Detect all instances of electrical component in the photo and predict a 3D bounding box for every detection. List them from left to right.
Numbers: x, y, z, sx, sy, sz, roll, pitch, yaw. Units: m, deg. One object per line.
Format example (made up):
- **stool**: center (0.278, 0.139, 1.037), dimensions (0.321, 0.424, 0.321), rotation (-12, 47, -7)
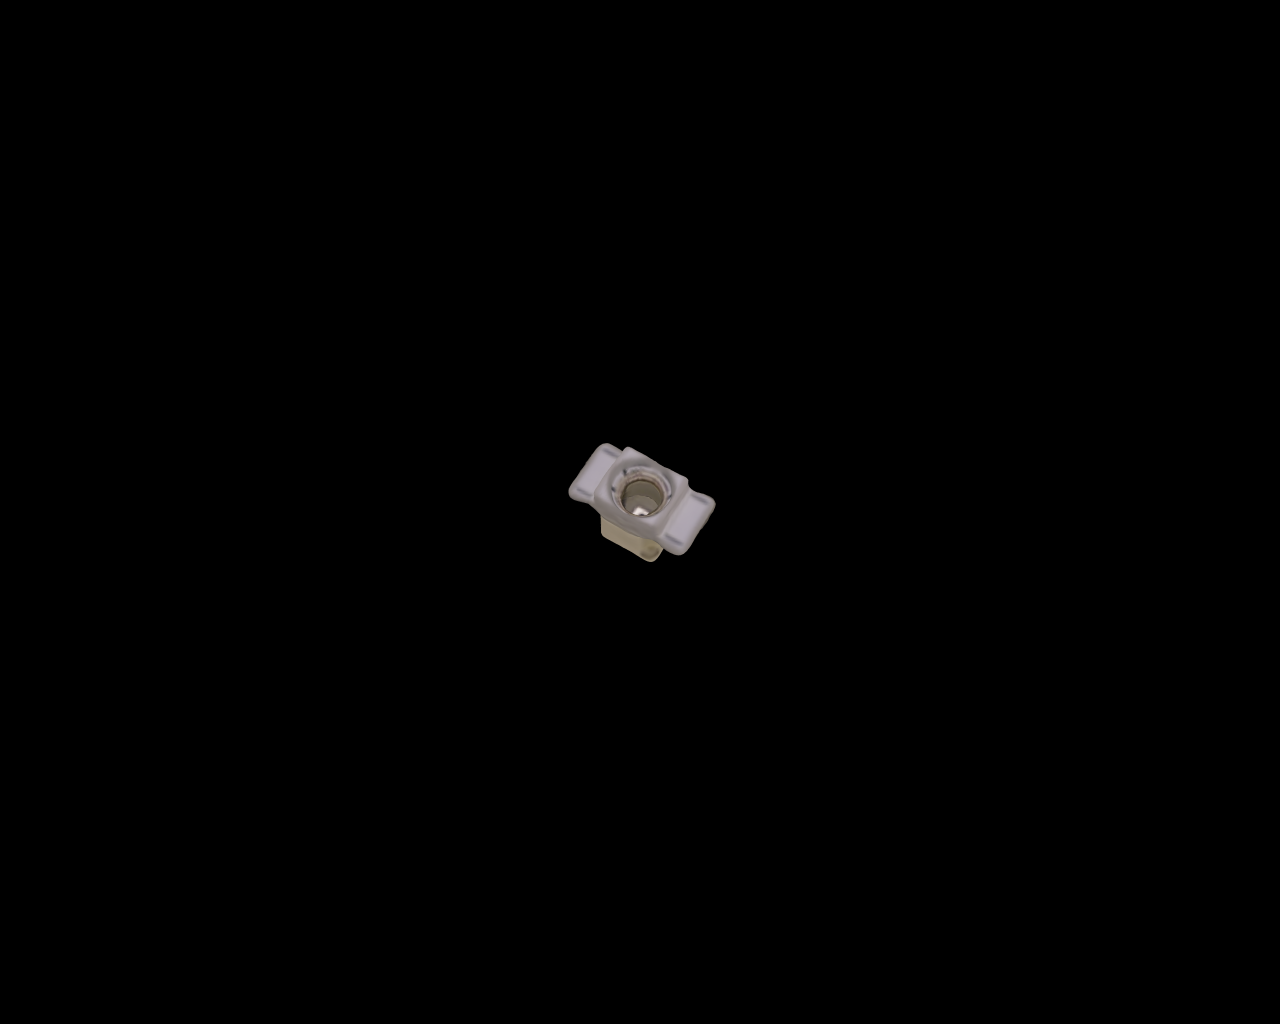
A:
- **electrical component**: center (0.001, -0.003, 0.650), dimensions (0.081, 0.042, 0.063), rotation (30, -23, 14)
